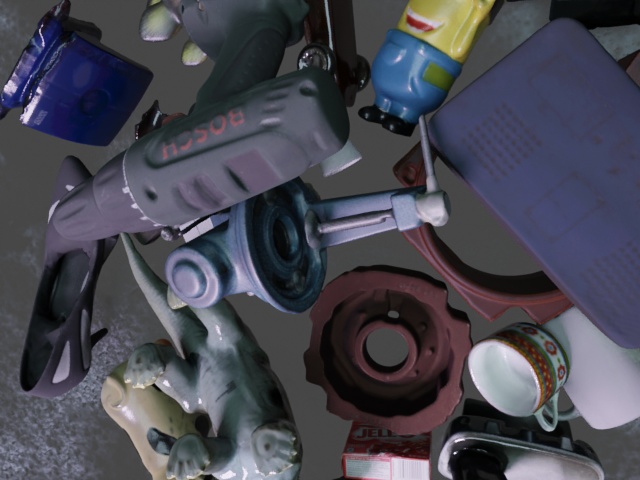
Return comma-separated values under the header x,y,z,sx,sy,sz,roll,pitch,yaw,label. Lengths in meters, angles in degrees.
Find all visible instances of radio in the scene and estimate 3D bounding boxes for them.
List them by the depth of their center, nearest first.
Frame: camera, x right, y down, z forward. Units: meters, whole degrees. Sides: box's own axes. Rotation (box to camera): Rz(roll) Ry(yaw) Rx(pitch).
x,y,z,sx,sy,sz,roll,pitch,yaw,label
0.201,-0.044,0.412,0.131,0.073,0.229,-43,89,14,radio

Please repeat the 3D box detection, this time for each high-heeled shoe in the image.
x,y,z,sx,sy,sz,roll,pitch,yaw,label
-0.285,0.036,0.576,0.086,0.145,0.248,-6,99,12,high-heeled shoe

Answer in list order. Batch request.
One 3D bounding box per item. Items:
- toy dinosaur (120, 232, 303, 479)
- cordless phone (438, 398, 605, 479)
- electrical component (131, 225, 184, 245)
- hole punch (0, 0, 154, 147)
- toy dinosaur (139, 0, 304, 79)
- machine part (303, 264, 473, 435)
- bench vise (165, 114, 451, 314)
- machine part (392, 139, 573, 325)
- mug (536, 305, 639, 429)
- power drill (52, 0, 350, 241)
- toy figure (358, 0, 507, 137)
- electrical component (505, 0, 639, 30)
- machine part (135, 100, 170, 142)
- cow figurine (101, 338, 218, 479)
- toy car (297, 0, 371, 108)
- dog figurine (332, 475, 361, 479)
x,y,z,sx,sy,sz,roll,pitch,yaw,label
-0.089,0.161,0.550,0.131,0.192,0.405,-28,56,-2,toy dinosaur
0.184,0.213,0.480,0.147,0.184,0.088,10,87,11,cordless phone
-0.191,-0.038,0.597,0.078,0.045,0.102,-36,90,13,electrical component
-0.251,-0.161,0.560,0.092,0.116,0.142,41,105,-5,hole punch
-0.127,-0.323,0.510,0.199,0.105,0.470,-3,98,13,toy dinosaur
0.070,0.109,0.559,0.180,0.056,0.179,2,98,12,machine part
-0.004,-0.012,0.457,0.241,0.223,0.128,-11,93,28,bench vise
0.183,-0.041,0.497,0.201,0.087,0.201,-44,88,16,machine part
0.250,0.116,0.515,0.109,0.081,0.107,-39,78,28,mug
-0.089,-0.105,0.407,0.232,0.207,0.085,-12,137,24,power drill
0.104,-0.184,0.496,0.082,0.089,0.180,31,111,10,toy figure
0.230,-0.224,0.474,0.119,0.047,0.074,11,99,41,electrical component
-0.138,-0.090,0.572,0.139,0.039,0.084,35,77,10,machine part
-0.166,0.216,0.588,0.085,0.127,0.195,-37,87,18,cow figurine
0.004,-0.226,0.504,0.053,0.089,0.202,-1,100,28,toy car
0.096,0.294,0.569,0.191,0.121,0.172,37,62,27,dog figurine
